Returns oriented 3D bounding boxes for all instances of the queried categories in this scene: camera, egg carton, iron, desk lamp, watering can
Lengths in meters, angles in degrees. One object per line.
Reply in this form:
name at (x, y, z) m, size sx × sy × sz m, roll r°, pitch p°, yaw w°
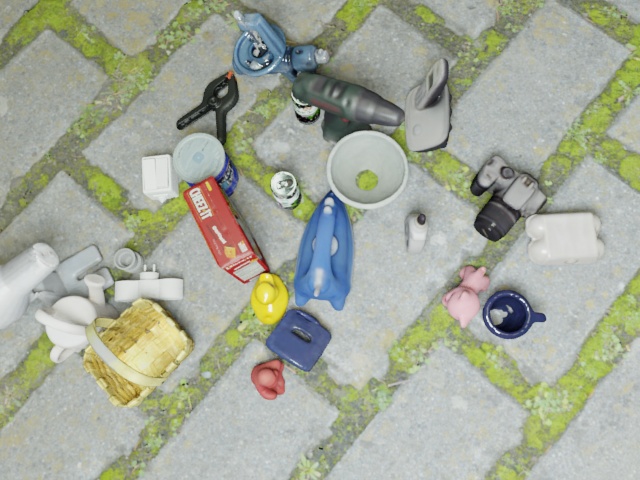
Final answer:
camera at (0.359, -0.077, 1.145) m, size 0.143 × 0.101 × 0.137 m, roll 39°, pitch 83°, yaw 10°
egg carton at (0.486, -0.002, 1.139) m, size 0.150 × 0.069 × 0.107 m, roll -4°, pitch 78°, yaw 2°
iron at (0.010, 0.004, 1.125) m, size 0.118 × 0.141 × 0.258 m, roll 5°, pitch 79°, yaw 4°
desk lamp at (-0.544, 0.078, 1.102) m, size 0.203 × 0.213 × 0.118 m, roll -32°, pitch 79°, yaw -3°
watering can at (-0.466, 0.150, 1.094) m, size 0.101 × 0.194 × 0.173 m, roll 4°, pitch 79°, yaw 4°

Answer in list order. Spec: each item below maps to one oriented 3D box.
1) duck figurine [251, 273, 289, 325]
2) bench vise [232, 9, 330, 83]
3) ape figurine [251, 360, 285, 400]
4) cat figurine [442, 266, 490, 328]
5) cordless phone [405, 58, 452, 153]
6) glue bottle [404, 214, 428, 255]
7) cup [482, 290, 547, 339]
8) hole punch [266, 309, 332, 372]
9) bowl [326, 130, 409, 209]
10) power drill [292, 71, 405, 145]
duck figurine at (-0.104, 0.114, 1.138) m, size 0.077 × 0.086 × 0.104 m, roll -2°, pitch 79°, yaw 3°
bench vise at (-0.091, -0.407, 1.173) m, size 0.207 × 0.220 × 0.121 m, roll -11°, pitch 78°, yaw 1°
ape figurine at (-0.099, 0.267, 1.104) m, size 0.076 × 0.092 × 0.078 m, roll 30°, pitch 82°, yaw 9°
cat figurine at (0.284, 0.105, 1.103) m, size 0.067 × 0.118 × 0.128 m, roll 32°, pitch 82°, yaw 9°
cordless phone at (0.224, -0.267, 1.146) m, size 0.094 × 0.185 × 0.147 m, roll -2°, pitch 78°, yaw 3°
glue bottle at (0.188, -0.022, 1.105) m, size 0.037 × 0.173 × 0.078 m, roll -2°, pitch 78°, yaw 3°
cup at (0.365, 0.147, 1.102) m, size 0.117 × 0.095 × 0.092 m, roll 4°, pitch 79°, yaw 4°
hole punch at (-0.041, 0.193, 1.116) m, size 0.108 × 0.091 × 0.101 m, roll 31°, pitch 82°, yaw 9°
bowl at (0.097, -0.136, 1.183) m, size 0.167 × 0.075 × 0.167 m, roll -1°, pitch 79°, yaw 3°
power drill at (0.058, -0.250, 1.140) m, size 0.229 × 0.208 × 0.076 m, roll 24°, pitch 81°, yaw 8°
